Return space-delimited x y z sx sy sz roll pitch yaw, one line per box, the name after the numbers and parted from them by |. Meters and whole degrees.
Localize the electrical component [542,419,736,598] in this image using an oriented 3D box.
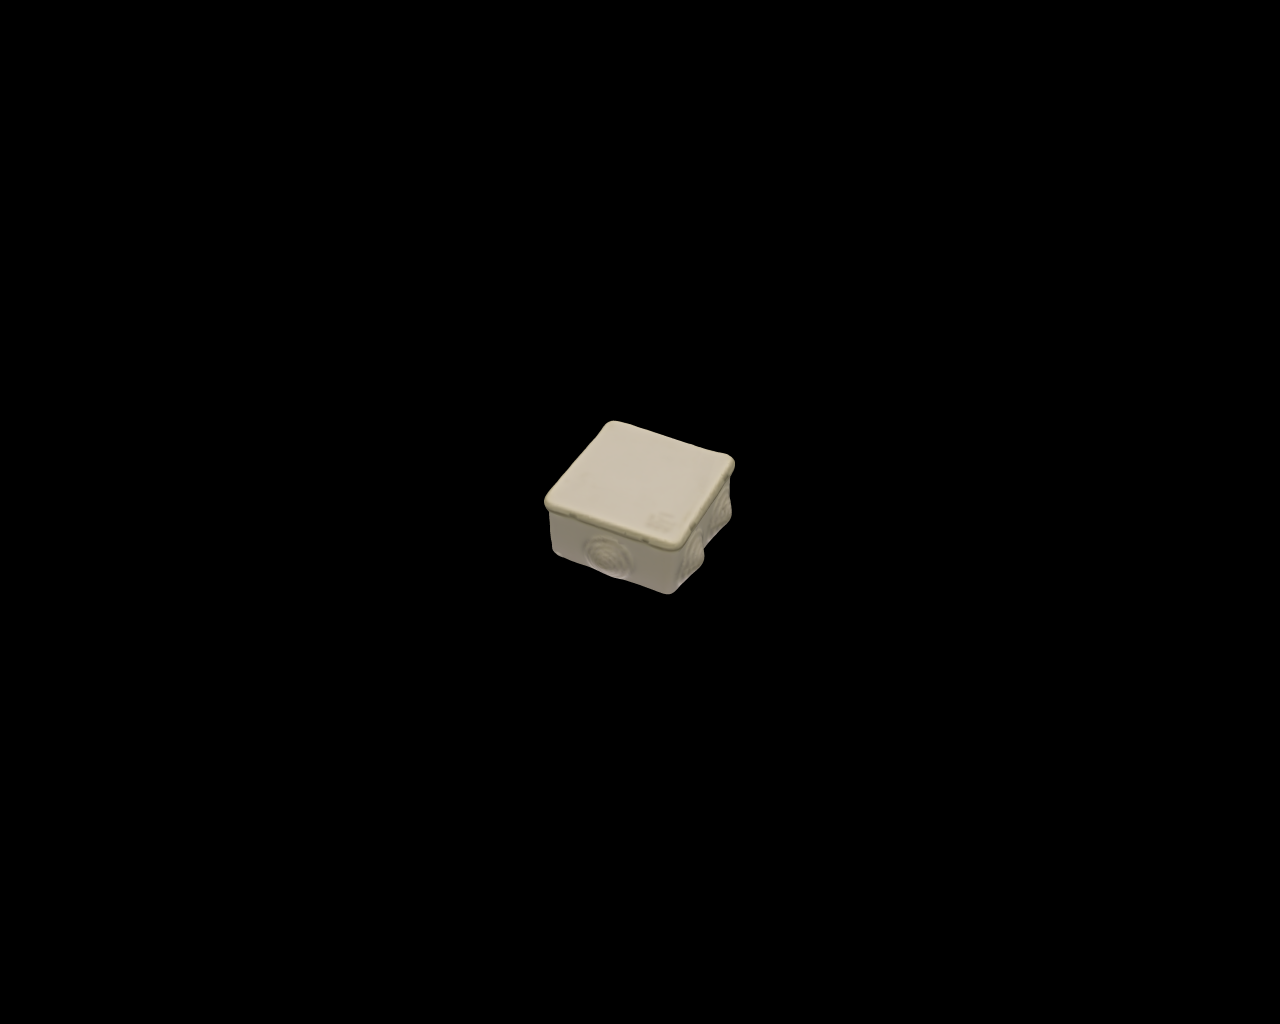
0.001 -0.003 0.650 0.100 0.048 0.100 19 46 19 | electrical component
